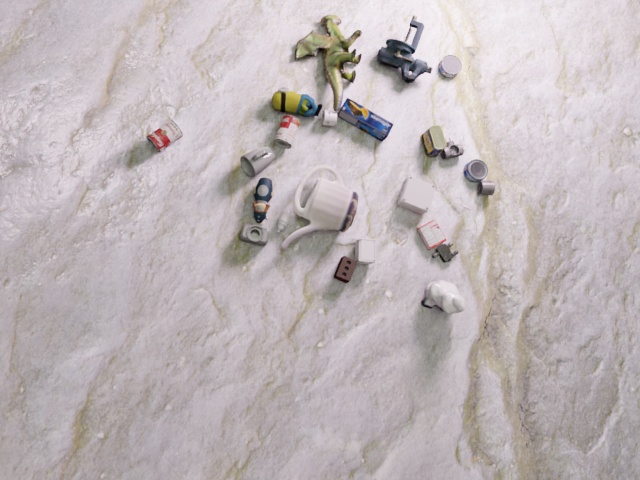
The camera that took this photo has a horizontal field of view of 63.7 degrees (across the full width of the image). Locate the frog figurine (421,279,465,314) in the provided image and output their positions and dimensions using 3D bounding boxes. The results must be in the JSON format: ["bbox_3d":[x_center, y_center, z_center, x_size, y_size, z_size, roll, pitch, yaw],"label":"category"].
[{"bbox_3d":[0.432,0.191,1.752,0.137,0.157,0.124,32,73,-2],"label":"frog figurine"}]

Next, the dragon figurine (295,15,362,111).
[{"bbox_3d":[0.022,-0.686,1.935,0.243,0.120,0.416,16,72,11],"label":"dragon figurine"}]

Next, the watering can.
[{"bbox_3d":[0.005,-0.089,1.767,0.224,0.103,0.352,21,73,-4],"label":"watering can"}]
